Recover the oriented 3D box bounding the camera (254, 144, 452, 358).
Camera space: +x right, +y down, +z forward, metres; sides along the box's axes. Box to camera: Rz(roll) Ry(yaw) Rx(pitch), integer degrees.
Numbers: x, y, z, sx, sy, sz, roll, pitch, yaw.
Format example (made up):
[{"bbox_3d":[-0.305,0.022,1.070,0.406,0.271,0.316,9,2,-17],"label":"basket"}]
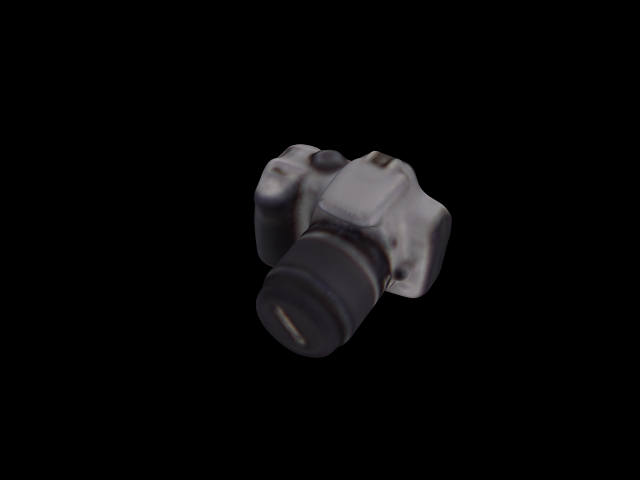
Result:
[{"bbox_3d":[0.004,0.001,0.400,0.142,0.101,0.137,24,50,22],"label":"camera"}]
